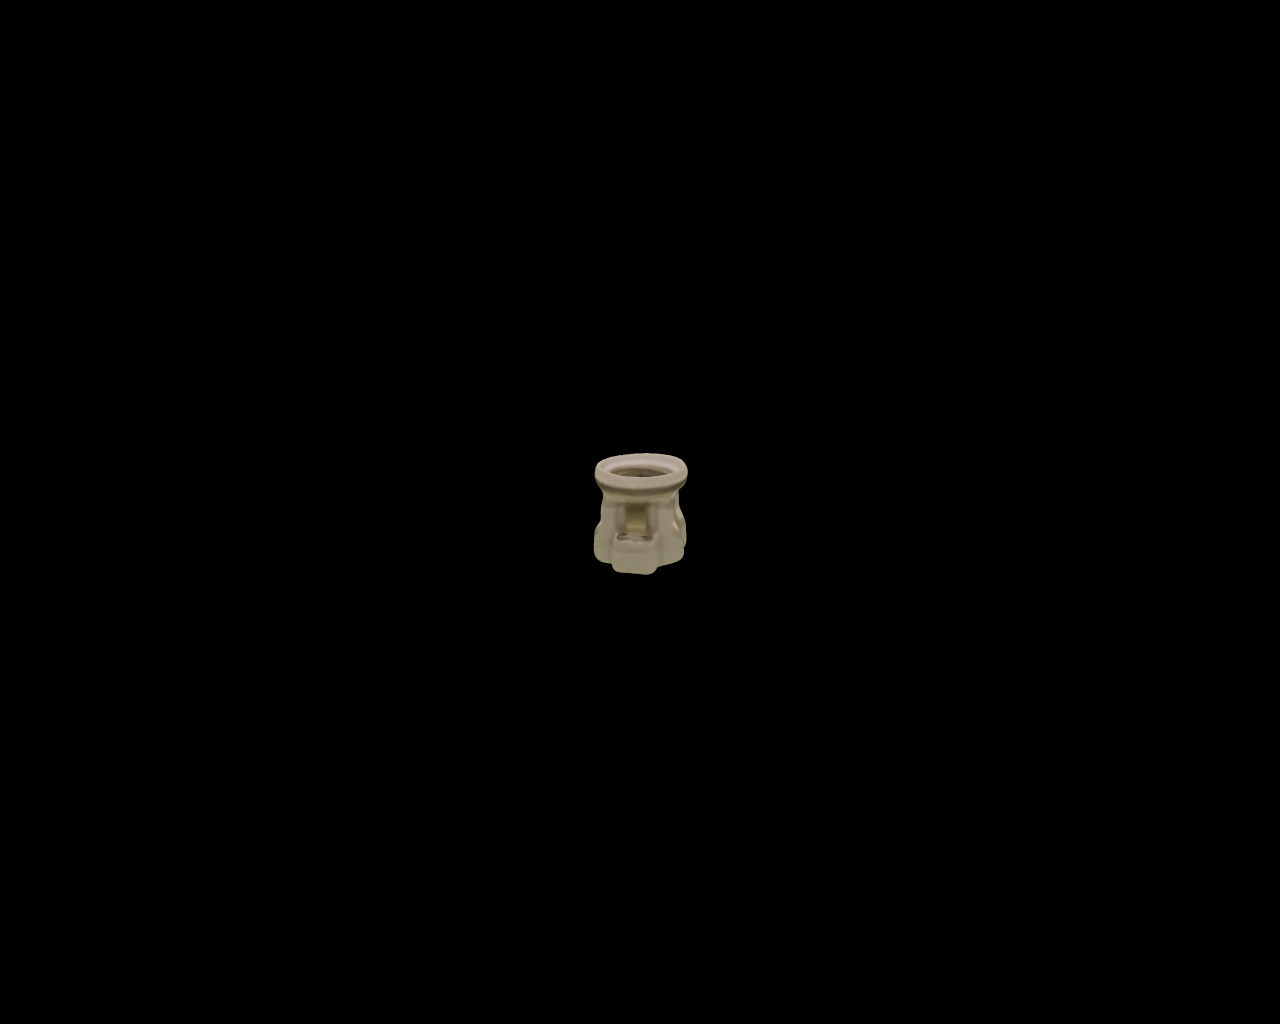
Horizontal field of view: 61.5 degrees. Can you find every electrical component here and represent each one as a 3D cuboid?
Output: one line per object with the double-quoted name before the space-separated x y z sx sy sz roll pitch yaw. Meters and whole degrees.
"electrical component" 0.001 -0.003 0.650 0.058 0.056 0.078 2 18 7
